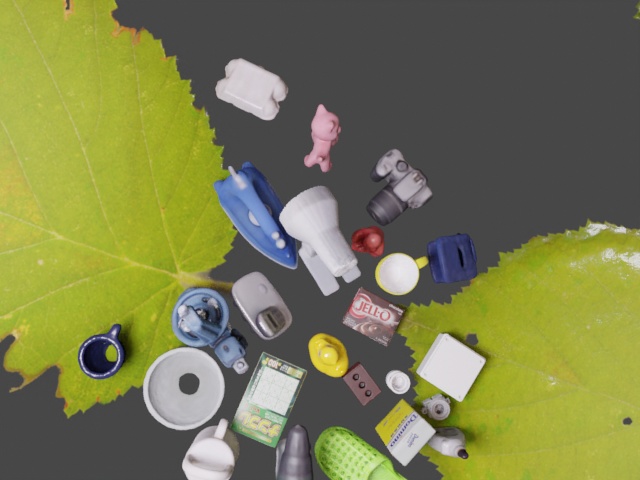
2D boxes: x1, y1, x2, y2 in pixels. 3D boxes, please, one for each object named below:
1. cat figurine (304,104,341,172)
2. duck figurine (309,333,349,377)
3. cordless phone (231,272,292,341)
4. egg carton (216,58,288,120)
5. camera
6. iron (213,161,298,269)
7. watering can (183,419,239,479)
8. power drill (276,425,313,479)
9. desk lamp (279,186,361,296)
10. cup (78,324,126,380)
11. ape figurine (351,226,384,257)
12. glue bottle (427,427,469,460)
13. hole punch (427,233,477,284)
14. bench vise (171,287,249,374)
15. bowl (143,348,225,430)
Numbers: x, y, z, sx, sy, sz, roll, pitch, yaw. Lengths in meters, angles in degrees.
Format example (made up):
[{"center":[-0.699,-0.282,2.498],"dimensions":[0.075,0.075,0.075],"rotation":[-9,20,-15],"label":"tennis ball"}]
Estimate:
[{"center":[0.009,-0.226,1.260],"dimensions":[0.067,0.117,0.128],"rotation":[12,84,-2],"label":"cat figurine"},{"center":[0.021,0.250,1.231],"dimensions":[0.077,0.086,0.104],"rotation":[-38,88,-6],"label":"duck figurine"},{"center":[-0.124,0.138,1.182],"dimensions":[0.094,0.185,0.147],"rotation":[-37,88,-6],"label":"cordless phone"},{"center":[-0.151,-0.338,1.285],"dimensions":[0.150,0.069,0.107],"rotation":[24,83,-1],"label":"egg carton"},{"center":[0.160,-0.109,1.267],"dimensions":[0.137,0.100,0.143],"rotation":[-42,88,-6],"label":"camera"},{"center":[-0.122,-0.049,1.222],"dimensions":[0.119,0.141,0.258],"rotation":[-35,88,-6],"label":"iron"},{"center":[-0.219,0.450,1.142],"dimensions":[0.101,0.194,0.173],"rotation":[-3,85,-4],"label":"watering can"},{"center":[-0.052,0.467,1.144],"dimensions":[0.075,0.208,0.230],"rotation":[2,84,-3],"label":"power drill"},{"center":[0.011,0.004,1.190],"dimensions":[0.118,0.213,0.203],"rotation":[-32,87,-6],"label":"desk lamp"},{"center":[-0.440,0.228,1.199],"dimensions":[0.091,0.095,0.118],"rotation":[25,83,-1],"label":"cup"},{"center":[0.112,0.002,1.258],"dimensions":[0.076,0.092,0.078],"rotation":[-38,88,-6],"label":"ape figurine"},{"center":[0.274,0.426,1.187],"dimensions":[0.078,0.173,0.037],"rotation":[-2,84,-3],"label":"glue bottle"},{"center":[0.298,0.039,1.267],"dimensions":[0.101,0.091,0.109],"rotation":[-10,85,-4],"label":"hole punch"},{"center":[-0.213,0.175,1.156],"dimensions":[0.207,0.219,0.121],"rotation":[32,83,0],"label":"bench vise"},{"center":[-0.281,0.309,1.211],"dimensions":[0.167,0.074,0.167],"rotation":[0,84,-4],"label":"bowl"}]
